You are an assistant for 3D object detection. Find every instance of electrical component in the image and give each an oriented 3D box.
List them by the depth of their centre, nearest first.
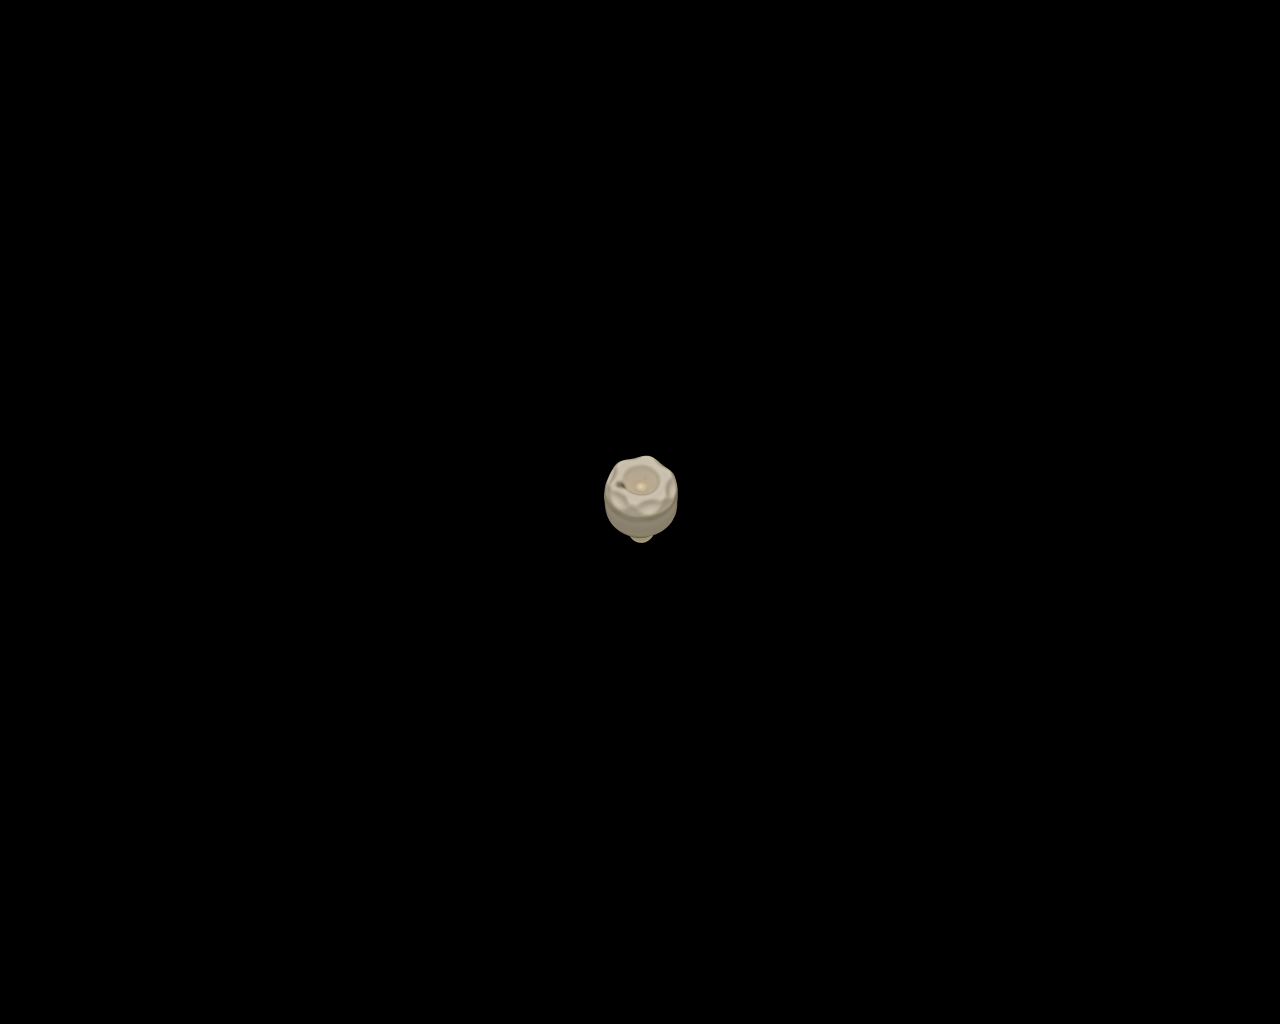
[{"bbox_3d":[0.001,-0.003,0.650,0.043,0.043,0.062,0,-34,0],"label":"electrical component"}]
